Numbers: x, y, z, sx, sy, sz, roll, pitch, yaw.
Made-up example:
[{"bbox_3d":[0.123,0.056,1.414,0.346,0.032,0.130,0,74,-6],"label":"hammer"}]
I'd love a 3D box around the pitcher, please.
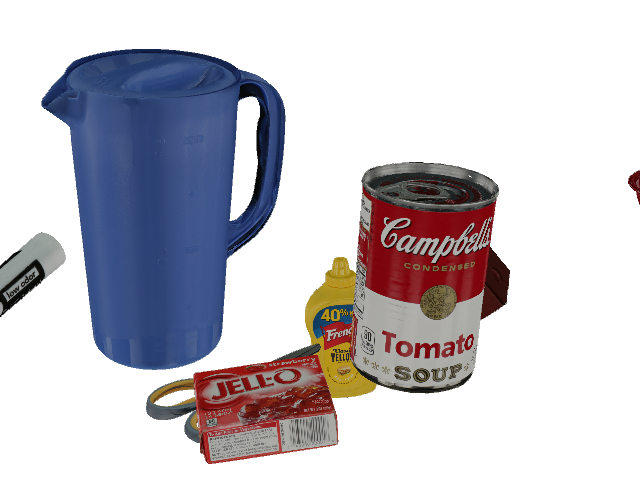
[{"bbox_3d":[-0.121,-0.025,0.855,0.149,0.243,0.144,11,27,18],"label":"pitcher"}]

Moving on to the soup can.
[{"bbox_3d":[0.051,0.018,0.547,0.068,0.102,0.068,3,21,-1],"label":"soup can"}]

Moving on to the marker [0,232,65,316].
[{"bbox_3d":[-0.162,0.037,0.480,0.020,0.020,0.121,0,34,39],"label":"marker"}]

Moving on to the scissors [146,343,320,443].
[{"bbox_3d":[-0.065,0.144,1.013,0.201,0.016,0.096,-11,33,-28],"label":"scissors"}]

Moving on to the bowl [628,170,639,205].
[{"bbox_3d":[0.374,-0.028,1.017,0.162,0.055,0.162,0,19,0],"label":"bowl"}]

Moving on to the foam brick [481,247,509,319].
[{"bbox_3d":[0.105,0.023,0.839,0.051,0.078,0.053,-35,16,27],"label":"foam brick"}]

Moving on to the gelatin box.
[{"bbox_3d":[-0.038,0.110,0.708,0.089,0.030,0.073,-7,24,-7],"label":"gelatin box"}]

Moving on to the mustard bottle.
[{"bbox_3d":[0.027,0.114,1.431,0.096,0.192,0.058,-3,19,-6],"label":"mustard bottle"}]
